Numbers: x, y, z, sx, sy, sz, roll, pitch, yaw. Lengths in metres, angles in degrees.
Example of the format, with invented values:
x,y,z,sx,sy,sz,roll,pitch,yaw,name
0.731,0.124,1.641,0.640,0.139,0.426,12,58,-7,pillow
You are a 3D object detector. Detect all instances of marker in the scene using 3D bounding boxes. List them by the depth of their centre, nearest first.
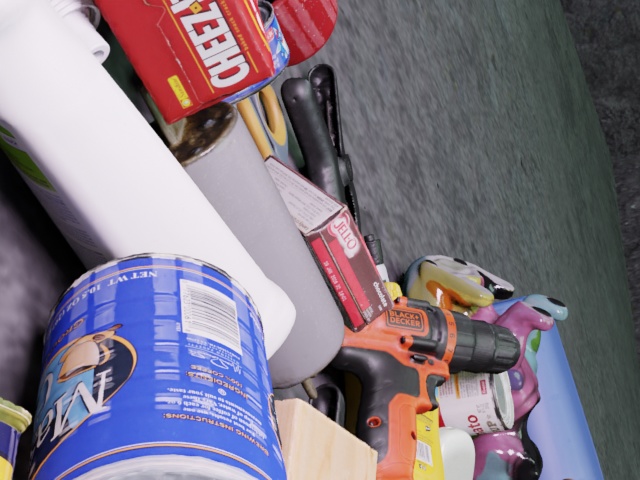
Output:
x,y,z,sx,sy,sz,roll,pitch,yaw,name
0.057,0.054,0.960,0.020,0.020,0.121,-18,95,-69,marker

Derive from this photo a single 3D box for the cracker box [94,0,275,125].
x,y,z,sx,sy,sz,roll,pitch,yaw,name
-0.092,-0.189,0.569,0.214,0.072,0.164,-104,168,-53,cracker box

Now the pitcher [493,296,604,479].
x,y,z,sx,sy,sz,roll,pitch,yaw,name
0.218,0.189,1.167,0.149,0.145,0.243,33,44,-79,pitcher

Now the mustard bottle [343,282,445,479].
x,y,z,sx,sy,sz,roll,pitch,yaw,name
0.058,0.120,0.866,0.096,0.058,0.191,29,48,-36,mustard bottle

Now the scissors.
x,y,z,sx,sy,sz,roll,pitch,yaw,name
-0.024,-0.040,0.811,0.096,0.016,0.201,-79,149,-47,scissors

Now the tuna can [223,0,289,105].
x,y,z,sx,sy,sz,roll,pitch,yaw,name
-0.063,-0.112,0.655,0.086,0.086,0.033,-73,145,-52,tuna can

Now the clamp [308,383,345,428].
x,y,z,sx,sy,sz,roll,pitch,yaw,name
-0.015,0.204,0.666,0.164,0.036,0.210,-3,83,-60,clamp

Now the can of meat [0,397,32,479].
x,y,z,sx,sy,sz,roll,pitch,yaw,name
-0.150,0.089,0.361,0.102,0.058,0.084,47,38,-53,can of meat

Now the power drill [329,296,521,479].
x,y,z,sx,sy,sz,roll,pitch,yaw,name
0.081,0.132,0.792,0.184,0.057,0.187,10,53,-22,power drill

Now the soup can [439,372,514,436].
x,y,z,sx,sy,sz,roll,pitch,yaw,name
0.112,0.140,0.935,0.068,0.102,0.068,-12,90,-69,soup can

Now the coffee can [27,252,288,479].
x,y,z,sx,sy,sz,roll,pitch,yaw,name
-0.066,0.084,0.437,0.140,0.103,0.103,-106,171,-58,coffee can

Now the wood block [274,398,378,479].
x,y,z,sx,sy,sz,roll,pitch,yaw,name
-0.037,0.192,0.510,0.090,0.091,0.206,43,45,-48,wood block

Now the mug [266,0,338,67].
x,y,z,sx,sy,sz,roll,pitch,yaw,name
-0.042,-0.164,0.751,0.117,0.093,0.081,-64,154,-9,mug

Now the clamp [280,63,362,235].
x,y,z,sx,sy,sz,roll,pitch,yaw,name
0.008,-0.064,0.874,0.120,0.039,0.171,-57,139,-61,clamp

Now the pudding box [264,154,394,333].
x,y,z,sx,sy,sz,roll,pitch,yaw,name
-0.005,0.001,0.724,0.114,0.039,0.090,35,-24,53,pudding box

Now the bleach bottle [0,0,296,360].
x,y,z,sx,sy,sz,roll,pitch,yaw,name
-0.107,-0.039,0.488,0.068,0.103,0.250,-46,130,-19,bleach bottle
